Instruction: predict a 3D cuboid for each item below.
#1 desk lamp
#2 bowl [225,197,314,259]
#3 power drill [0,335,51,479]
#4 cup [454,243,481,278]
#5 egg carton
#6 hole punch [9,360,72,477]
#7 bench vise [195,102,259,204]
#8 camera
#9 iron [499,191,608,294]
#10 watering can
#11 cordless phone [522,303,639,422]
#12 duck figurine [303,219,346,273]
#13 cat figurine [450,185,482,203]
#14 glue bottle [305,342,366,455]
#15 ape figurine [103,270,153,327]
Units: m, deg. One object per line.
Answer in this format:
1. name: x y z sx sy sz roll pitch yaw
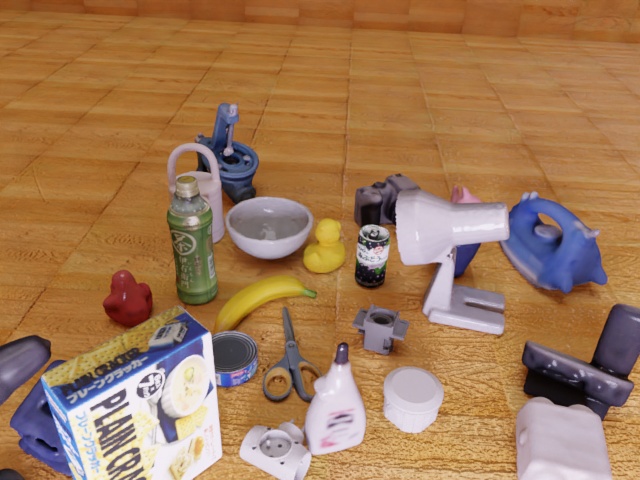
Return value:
1. desk lamp: 0.215 0.025 0.928 0.203 0.214 0.118 10 34 11
2. bowl: -0.095 -0.013 1.089 0.167 0.075 0.167 2 33 -1
3. power drill: -0.377 0.220 0.593 0.230 0.208 0.075 -25 42 -35
4. cup: 0.231 0.019 1.046 0.117 0.095 0.092 8 34 8
5. egg carton: 0.295 0.263 0.703 0.107 0.069 0.150 9 34 10
6. hole punch: -0.315 0.217 0.709 0.108 0.091 0.101 17 36 21
7. bench vise: -0.221 -0.201 1.234 0.206 0.220 0.122 22 38 27
8. camera: 0.158 -0.066 1.166 0.143 0.101 0.136 -10 35 -18
9. iron: 0.421 -0.016 1.071 0.119 0.141 0.257 -10 35 -18
10. watering can: -0.233 -0.089 1.086 0.101 0.194 0.172 -22 40 -32
11. cordless phone: 0.361 0.145 0.782 0.147 0.185 0.094 19 37 23
12. duck figurine: 0.010 0.004 1.062 0.077 0.086 0.105 17 36 21
13. cat figurine: 0.287 -0.061 1.151 0.067 0.118 0.127 -1 34 -6
14. glue bottle: 0.022 0.191 0.699 0.078 0.173 0.037 -11 36 -19
15. ape figurine: -0.305 0.086 0.908 0.078 0.092 0.076 -13 37 -23
